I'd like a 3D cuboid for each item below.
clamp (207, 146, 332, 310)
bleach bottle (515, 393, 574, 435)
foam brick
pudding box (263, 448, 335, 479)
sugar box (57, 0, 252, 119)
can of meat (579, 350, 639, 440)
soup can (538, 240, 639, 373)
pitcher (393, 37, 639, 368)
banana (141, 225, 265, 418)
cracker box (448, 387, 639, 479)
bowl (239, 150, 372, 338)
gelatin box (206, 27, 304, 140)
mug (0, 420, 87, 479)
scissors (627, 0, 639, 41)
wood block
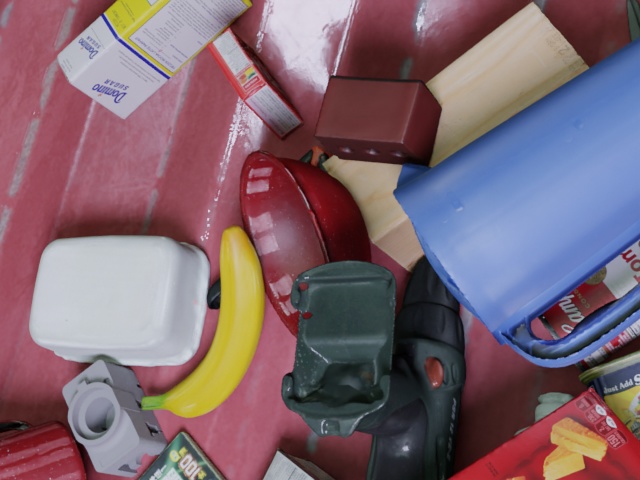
[{"bbox_3d":[-0.017,0.007,0.920,0.120,0.039,0.171,28,93,23],"label":"clamp"},{"bbox_3d":[0.168,0.225,0.727,0.103,0.068,0.250,-8,56,27],"label":"bleach bottle"},{"bbox_3d":[0.045,-0.090,0.808,0.078,0.053,0.051,7,76,29],"label":"foam brick"},{"bbox_3d":[-0.019,0.220,0.819,0.090,0.039,0.114,-62,25,-5],"label":"pudding box"},{"bbox_3d":[-0.157,-0.201,1.022,0.176,0.093,0.048,-37,61,10],"label":"sugar box"},{"bbox_3d":[0.246,0.119,0.747,0.102,0.057,0.084,-24,67,17],"label":"can of meat"},{"bbox_3d":[0.213,0.042,0.781,0.102,0.068,0.068,-38,62,9],"label":"soup can"},{"bbox_3d":[0.186,-0.037,0.734,0.243,0.149,0.145,-35,18,6],"label":"pitcher"},{"bbox_3d":[-0.085,0.082,0.898,0.198,0.069,0.037,-62,17,21],"label":"banana"},{"bbox_3d":[0.134,0.215,0.660,0.213,0.072,0.164,-32,51,-4],"label":"cracker box"},{"bbox_3d":[-0.005,0.001,0.837,0.055,0.162,0.162,-18,60,-22],"label":"bowl"},{"bbox_3d":[-0.056,-0.139,0.956,0.030,0.089,0.073,-36,62,8],"label":"gelatin box"},{"bbox_3d":[-0.258,0.199,0.924,0.117,0.081,0.093,44,138,42],"label":"mug"},{"bbox_3d":[0.279,-0.101,0.826,0.096,0.016,0.201,3,75,24],"label":"scissors"},{"bbox_3d":[0.119,-0.078,0.852,0.206,0.090,0.090,-37,61,11],"label":"wood block"}]
